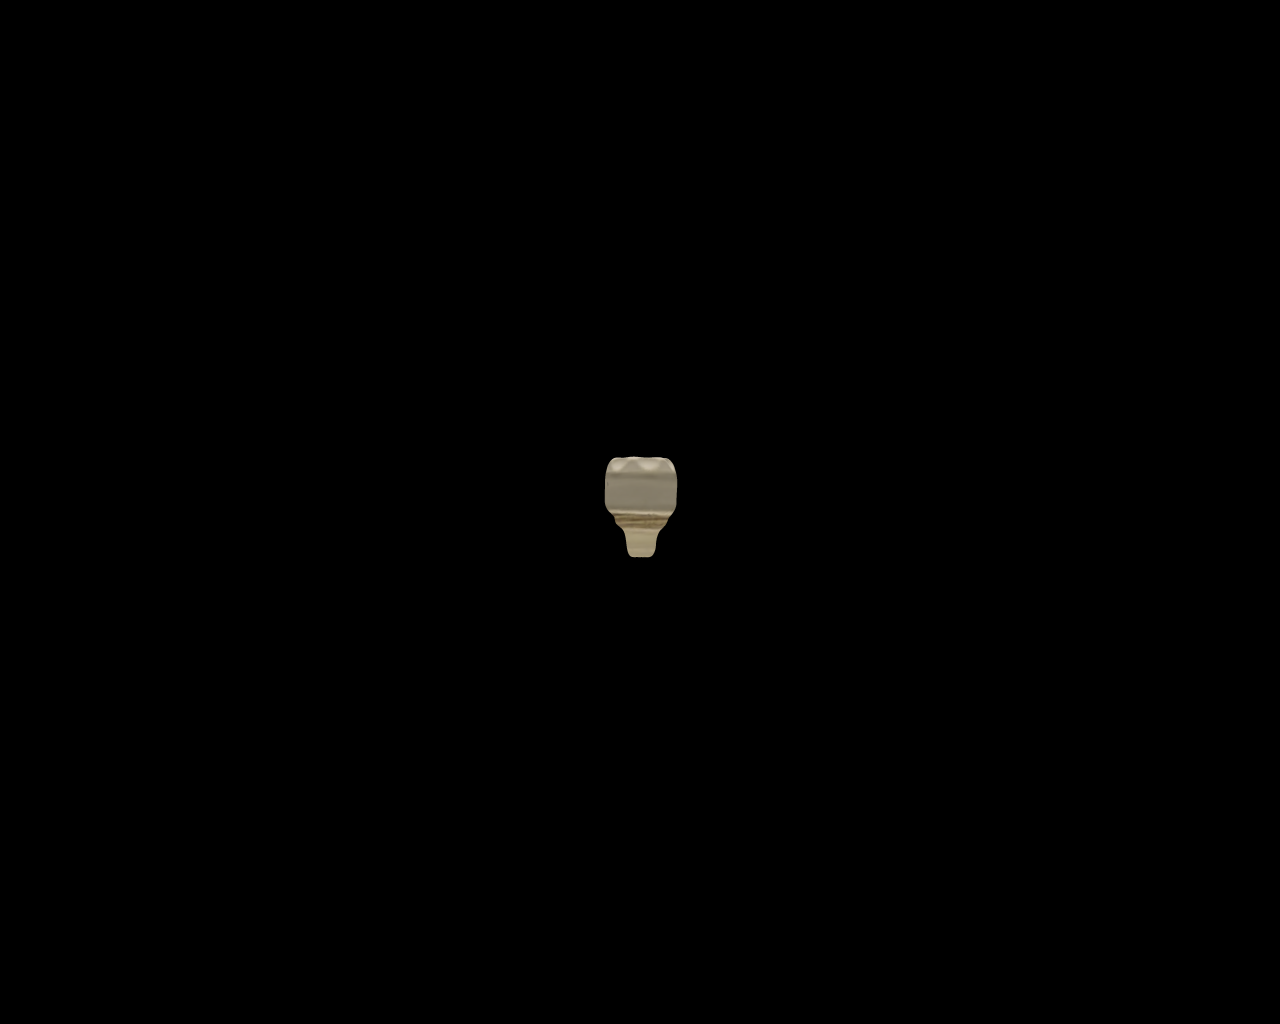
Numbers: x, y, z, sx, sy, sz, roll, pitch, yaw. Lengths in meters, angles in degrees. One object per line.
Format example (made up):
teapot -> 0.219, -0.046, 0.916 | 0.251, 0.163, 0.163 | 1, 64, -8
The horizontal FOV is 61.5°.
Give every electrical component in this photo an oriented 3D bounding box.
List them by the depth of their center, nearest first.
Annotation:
electrical component -> 0.001, -0.003, 0.650 | 0.043, 0.062, 0.043 | 0, 0, 0
